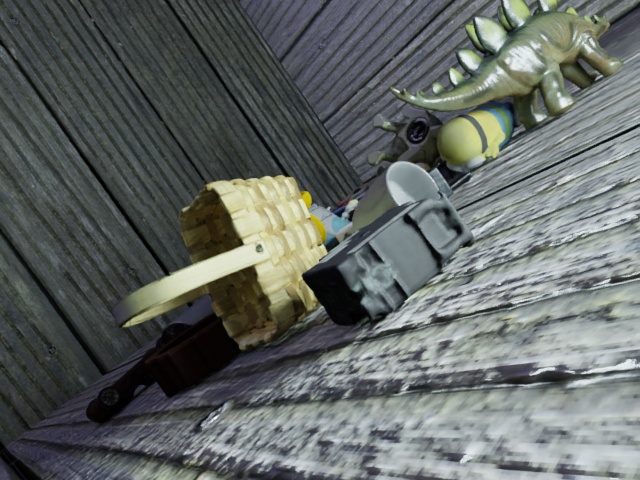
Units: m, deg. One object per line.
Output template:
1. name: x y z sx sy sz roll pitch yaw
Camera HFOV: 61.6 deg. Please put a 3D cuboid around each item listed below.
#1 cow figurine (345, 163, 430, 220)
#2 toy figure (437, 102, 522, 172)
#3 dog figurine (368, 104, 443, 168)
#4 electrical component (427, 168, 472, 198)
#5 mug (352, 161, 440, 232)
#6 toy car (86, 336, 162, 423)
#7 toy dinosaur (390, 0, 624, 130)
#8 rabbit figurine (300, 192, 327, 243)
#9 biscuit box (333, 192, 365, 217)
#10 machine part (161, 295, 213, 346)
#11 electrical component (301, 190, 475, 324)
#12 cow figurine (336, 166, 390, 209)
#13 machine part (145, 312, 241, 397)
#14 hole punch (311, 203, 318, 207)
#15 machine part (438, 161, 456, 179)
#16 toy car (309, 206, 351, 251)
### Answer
1. cow figurine: 0.115 -0.067 0.902 0.167 0.068 0.098 -37 8 20
2. toy figure: 0.255 -0.174 0.867 0.180 0.089 0.082 -40 1 -33
3. dog figurine: 0.208 -0.171 1.029 0.190 0.121 0.173 14 2 -42
4. electrical component: 0.157 -0.073 0.773 0.119 0.047 0.075 -37 5 -2
5. mug: 0.096 -0.039 0.682 0.109 0.081 0.107 -12 -19 -39
6. toy car: -0.330 0.246 0.963 0.089 0.053 0.202 -46 -1 44
7. toy dinosaur: 0.309 -0.272 0.823 0.471 0.198 0.105 -35 0 -26
8. rabbit figurine: -0.079 -0.024 0.778 0.162 0.121 0.173 -14 32 20
9. biscuit box: 0.063 -0.041 1.084 0.059 0.063 0.203 -38 5 -38
10. machine part: -0.203 0.146 0.937 0.079 0.079 0.243 -34 5 19
11. electrical component: 0.050 0.018 0.466 0.115 0.058 0.134 -34 3 -16
12. cow figurine: 0.113 -0.091 1.158 0.127 0.085 0.195 -41 3 -6
13. machine part: -0.147 0.137 0.727 0.179 0.056 0.179 -33 4 2
14. hole punch: -0.038 -0.003 1.021 0.116 0.142 0.092 -29 11 -22
15. machine part: 0.203 -0.111 0.948 0.139 0.039 0.084 -32 13 16
16. toy car: -0.002 -0.003 0.865 0.109 0.103 0.162 -35 5 -19
